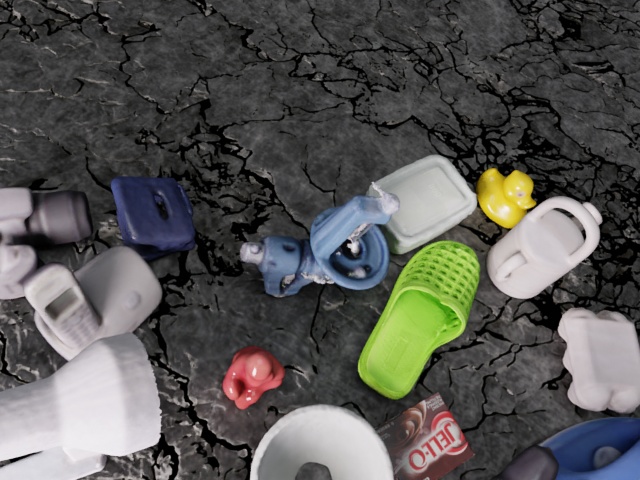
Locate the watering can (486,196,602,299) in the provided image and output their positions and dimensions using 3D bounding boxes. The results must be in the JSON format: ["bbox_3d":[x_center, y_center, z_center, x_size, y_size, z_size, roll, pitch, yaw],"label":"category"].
[{"bbox_3d":[0.331,0.000,0.826,0.101,0.194,0.173,36,62,7],"label":"watering can"}]

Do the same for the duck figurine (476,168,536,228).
[{"bbox_3d":[0.306,-0.080,0.922,0.078,0.086,0.104,-24,71,-22],"label":"duck figurine"}]

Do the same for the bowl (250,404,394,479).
[{"bbox_3d":[0.000,0.286,0.680,0.167,0.074,0.167,5,63,-10],"label":"bowl"}]

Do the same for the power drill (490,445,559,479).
[{"bbox_3d":[0.146,0.325,0.616,0.075,0.208,0.230,40,63,9],"label":"power drill"}]

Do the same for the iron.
[{"bbox_3d":[0.370,0.283,0.723,0.259,0.141,0.118,-25,71,-22],"label":"iron"}]

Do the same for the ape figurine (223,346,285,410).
[{"bbox_3d":[-0.080,0.165,0.714,0.078,0.092,0.076,3,63,-10],"label":"ape figurine"}]

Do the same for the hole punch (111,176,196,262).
[{"bbox_3d":[-0.225,-0.037,0.784,0.101,0.091,0.108,-18,69,-19],"label":"hole punch"}]

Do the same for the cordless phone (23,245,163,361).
[{"bbox_3d":[-0.266,0.059,0.674,0.094,0.185,0.148,38,63,8],"label":"cordless phone"}]

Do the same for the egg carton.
[{"bbox_3d":[0.404,0.173,0.827,0.107,0.069,0.150,6,63,-9],"label":"egg carton"}]

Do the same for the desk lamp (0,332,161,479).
[{"bbox_3d":[-0.266,0.191,0.591,0.203,0.213,0.118,-17,68,-19],"label":"desk lamp"}]

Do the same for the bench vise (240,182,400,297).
[{"bbox_3d":[0.012,0.013,0.736,0.208,0.219,0.121,-19,69,-20],"label":"bench vise"}]

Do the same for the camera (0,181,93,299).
[{"bbox_3d":[-0.368,-0.014,0.736,0.137,0.101,0.143,-10,66,-17],"label":"camera"}]
